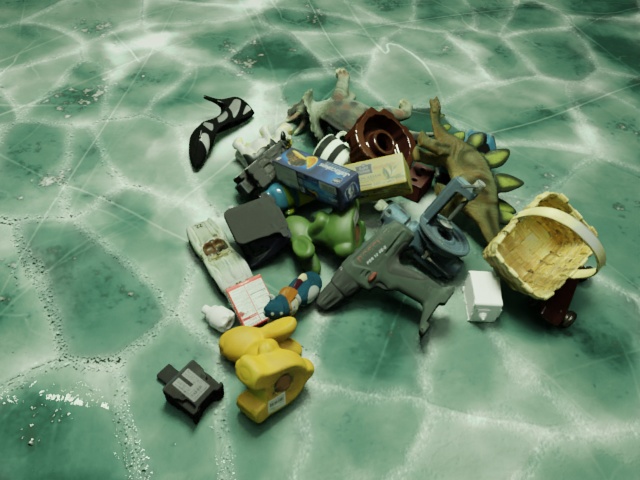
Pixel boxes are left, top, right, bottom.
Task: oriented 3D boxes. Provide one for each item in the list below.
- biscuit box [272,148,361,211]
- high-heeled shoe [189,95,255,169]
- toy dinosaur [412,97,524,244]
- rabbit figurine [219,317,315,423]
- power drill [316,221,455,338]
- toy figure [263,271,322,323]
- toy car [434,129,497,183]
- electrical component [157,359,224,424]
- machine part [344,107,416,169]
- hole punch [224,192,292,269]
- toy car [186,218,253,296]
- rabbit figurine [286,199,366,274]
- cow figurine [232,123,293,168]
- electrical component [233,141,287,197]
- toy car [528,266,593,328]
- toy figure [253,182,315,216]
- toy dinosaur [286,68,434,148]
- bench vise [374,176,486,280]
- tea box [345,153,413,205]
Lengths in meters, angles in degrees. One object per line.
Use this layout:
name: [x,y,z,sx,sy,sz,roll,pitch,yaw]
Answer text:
biscuit box: [-0.008,-0.128,1.102,0.203,0.059,0.063,27,55,39]
high-heeled shoe: [-0.246,-0.267,1.367,0.145,0.086,0.249,19,63,-27]
toy dinosaur: [0.334,-0.110,1.167,0.199,0.105,0.471,-12,74,-7]
rabbit figurine: [-0.102,0.196,0.925,0.162,0.121,0.173,-32,39,-30]
power drill: [0.133,0.094,1.022,0.207,0.086,0.232,37,88,22]
toy figure: [-0.050,0.106,1.011,0.058,0.064,0.154,-13,13,34]
toy car: [0.340,-0.205,1.310,0.162,0.109,0.103,-18,27,-4]
electrical component: [-0.228,0.245,0.915,0.119,0.047,0.075,35,55,22]
machine part: [0.143,-0.221,1.259,0.179,0.056,0.179,12,66,-27]
hole punch: [-0.124,-0.017,1.110,0.116,0.092,0.142,-22,46,-11]
toy car: [-0.206,0.034,1.094,0.073,0.056,0.202,-25,54,-23]
rabbit figurine: [-0.002,-0.003,1.122,0.170,0.121,0.159,-1,54,21]
cow figurine: [-0.122,-0.227,1.318,0.167,0.068,0.098,-30,62,-22]
electrical component: [-0.132,-0.154,1.212,0.134,0.115,0.058,-43,101,-16]
toy car: [0.481,0.093,1.078,0.089,0.053,0.202,37,55,3]
toy figure: [-0.055,-0.105,1.203,0.180,0.082,0.089,-23,26,-24]
toy dinosaur: [0.102,-0.298,1.368,0.405,0.131,0.192,24,69,8]
bench vise: [0.228,-0.043,1.078,0.224,0.240,0.129,49,36,17]
tea box: [0.107,-0.125,1.158,0.170,0.098,0.068,-11,77,14]
